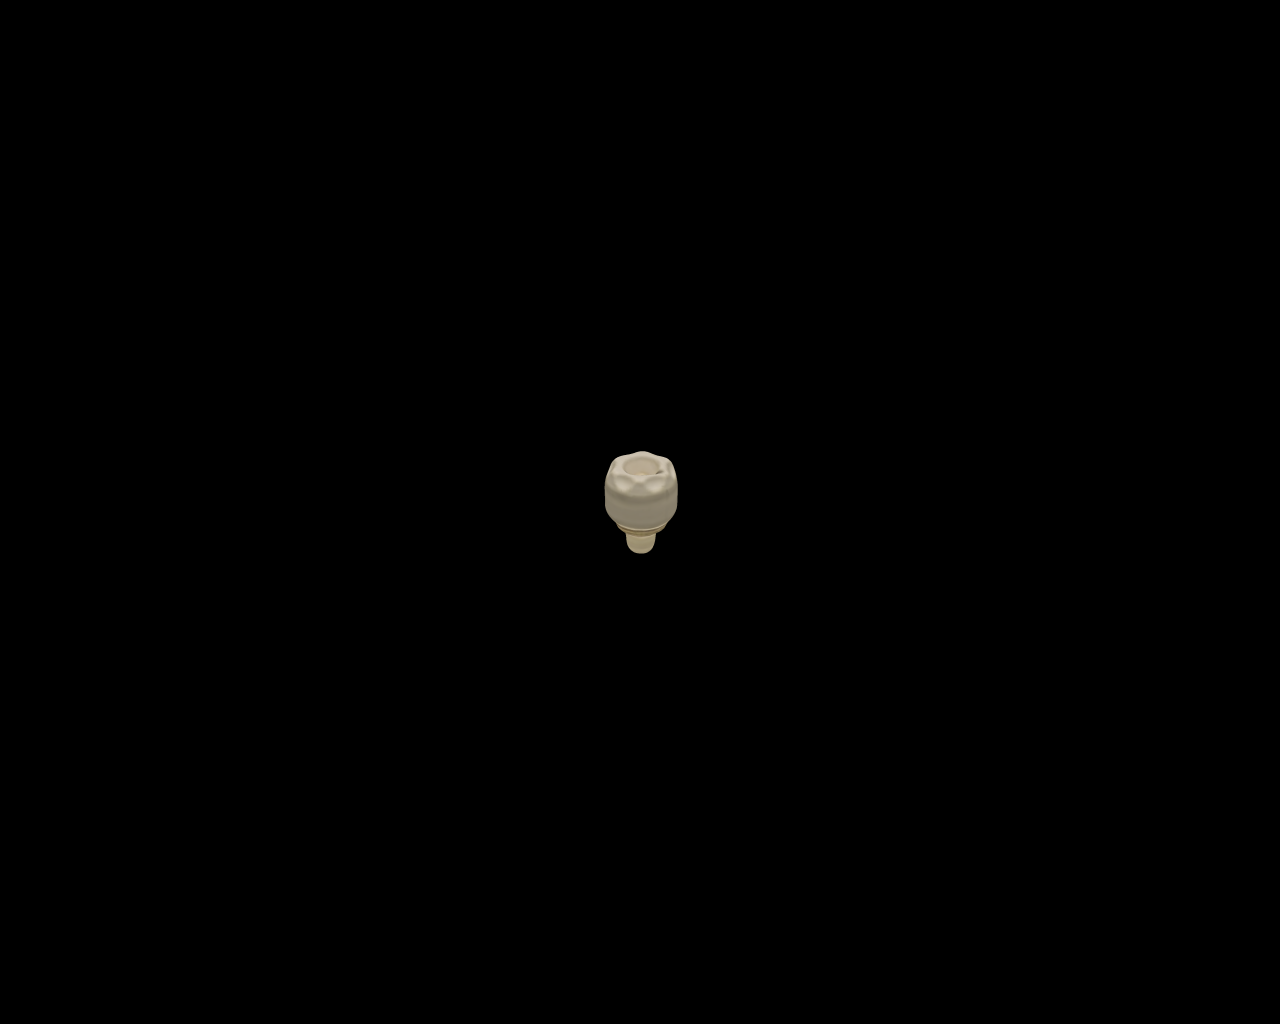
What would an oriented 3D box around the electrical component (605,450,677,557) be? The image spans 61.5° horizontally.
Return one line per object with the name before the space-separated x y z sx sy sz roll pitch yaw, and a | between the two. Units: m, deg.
electrical component | 0.001 -0.003 0.650 0.043 0.062 0.043 0 32 0
